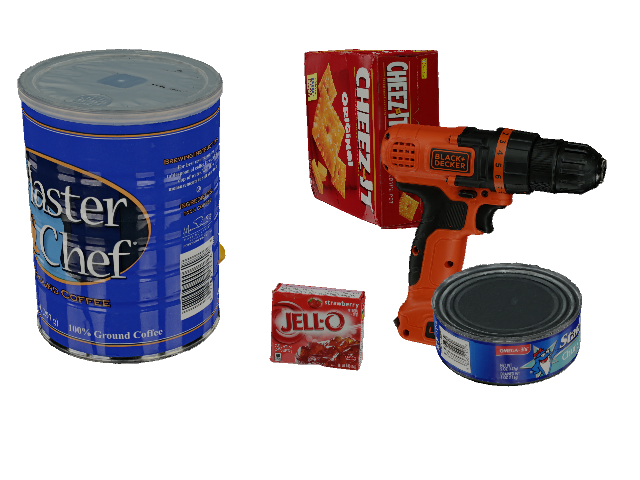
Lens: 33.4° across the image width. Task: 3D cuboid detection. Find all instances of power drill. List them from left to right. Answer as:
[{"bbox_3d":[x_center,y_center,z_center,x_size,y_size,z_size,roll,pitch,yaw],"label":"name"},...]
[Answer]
[{"bbox_3d":[0.136,-0.001,0.885,0.185,0.188,0.057,9,15,25],"label":"power drill"}]

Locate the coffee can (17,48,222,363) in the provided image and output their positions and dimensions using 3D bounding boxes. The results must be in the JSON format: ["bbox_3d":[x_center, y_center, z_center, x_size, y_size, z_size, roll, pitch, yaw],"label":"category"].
[{"bbox_3d":[-0.104,-0.020,0.571,0.103,0.140,0.103,2,26,-1],"label":"coffee can"}]

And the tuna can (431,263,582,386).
[{"bbox_3d":[0.108,0.048,0.622,0.086,0.034,0.086,-5,27,3],"label":"tuna can"}]

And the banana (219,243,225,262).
[{"bbox_3d":[-0.109,0.018,0.775,0.037,0.069,0.197,-38,11,12],"label":"banana"}]

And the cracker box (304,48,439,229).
[{"bbox_3d":[0.047,-0.109,1.075,0.072,0.164,0.214,-7,12,-17],"label":"cracker box"}]

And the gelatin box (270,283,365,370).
[{"bbox_3d":[-0.003,0.083,1.028,0.089,0.073,0.030,5,15,9],"label":"gelatin box"}]
